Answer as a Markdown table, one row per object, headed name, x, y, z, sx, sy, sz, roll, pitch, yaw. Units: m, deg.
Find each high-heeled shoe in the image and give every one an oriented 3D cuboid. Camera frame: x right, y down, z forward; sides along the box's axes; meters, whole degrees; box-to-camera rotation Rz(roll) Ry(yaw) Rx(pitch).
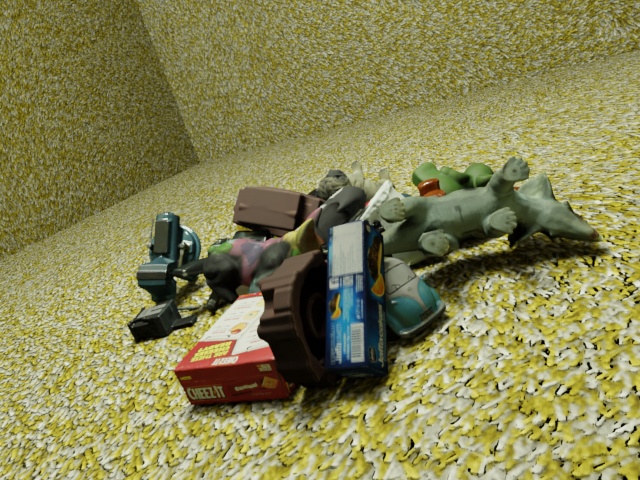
| name | x | y | z | sx | sy | sz | roll | pitch | yaw |
| --- | --- | --- | --- | --- | --- | --- | --- | --- | --- |
| high-heeled shoe | -0.002 | -0.003 | 1.053 | 0.248 | 0.086 | 0.145 | -49 | -3 | 20 |

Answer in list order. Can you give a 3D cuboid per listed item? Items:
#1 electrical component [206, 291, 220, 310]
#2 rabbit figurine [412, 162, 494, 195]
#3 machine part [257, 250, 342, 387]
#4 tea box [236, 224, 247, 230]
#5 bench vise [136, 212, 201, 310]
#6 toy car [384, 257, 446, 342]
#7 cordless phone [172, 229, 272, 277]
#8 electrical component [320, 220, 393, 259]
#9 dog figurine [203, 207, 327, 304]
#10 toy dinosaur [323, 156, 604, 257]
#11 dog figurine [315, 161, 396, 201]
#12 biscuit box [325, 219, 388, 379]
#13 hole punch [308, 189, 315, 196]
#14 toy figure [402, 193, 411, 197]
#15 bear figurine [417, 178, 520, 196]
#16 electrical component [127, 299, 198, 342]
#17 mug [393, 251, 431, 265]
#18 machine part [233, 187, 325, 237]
| name | x | y | z | sx | sy | sz | roll | pitch | yaw |
| --- | --- | --- | --- | --- | --- | --- | --- | --- | --- |
| electrical component | -0.207 | 0.105 | 1.084 | 0.021 | 0.063 | 0.094 | 25 | 9 | -6 |
| rabbit figurine | 0.302 | -0.117 | 1.124 | 0.170 | 0.121 | 0.159 | -26 | 25 | -18 |
| machine part | -0.013 | 0.104 | 0.711 | 0.056 | 0.179 | 0.179 | -13 | 18 | 28 |
| tea box | -0.127 | -0.043 | 1.379 | 0.170 | 0.098 | 0.068 | -10 | 19 | 30 |
| bench vise | -0.321 | 0.060 | 1.204 | 0.129 | 0.223 | 0.240 | -13 | -12 | 4 |
| toy car | 0.098 | 0.075 | 0.790 | 0.109 | 0.102 | 0.162 | -27 | 21 | -28 |
| cordless phone | -0.191 | 0.040 | 1.077 | 0.147 | 0.088 | 0.184 | -1 | 12 | 42 |
| electrical component | 0.061 | 0.042 | 0.900 | 0.134 | 0.114 | 0.058 | -33 | 18 | -30 |
| dog figurine | -0.083 | 0.022 | 0.946 | 0.219 | 0.191 | 0.108 | -53 | -1 | 21 |
| toy dinosaur | 0.219 | -0.029 | 0.856 | 0.405 | 0.131 | 0.192 | -10 | -13 | 16 |
| dog figurine | 0.093 | -0.097 | 1.223 | 0.172 | 0.121 | 0.190 | 18 | 20 | 15 |
| biscuit box | 0.048 | 0.077 | 0.708 | 0.059 | 0.062 | 0.202 | -14 | 61 | 29 |
| hole punch | 0.009 | -0.055 | 1.320 | 0.116 | 0.092 | 0.142 | 27 | 27 | 15 |
| toy figure | 0.176 | -0.056 | 1.172 | 0.064 | 0.058 | 0.154 | -42 | 8 | 31 |
| bear figurine | 0.294 | -0.068 | 0.982 | 0.196 | 0.131 | 0.120 | -21 | 20 | 15 |
| electrical component | -0.305 | 0.155 | 1.051 | 0.119 | 0.047 | 0.075 | -15 | 19 | 17 |
| mug | 0.156 | 0.005 | 0.982 | 0.107 | 0.080 | 0.110 | -27 | 17 | -2 |
| machine part | -0.069 | -0.052 | 1.164 | 0.202 | 0.087 | 0.201 | 8 | -6 | 24 |
